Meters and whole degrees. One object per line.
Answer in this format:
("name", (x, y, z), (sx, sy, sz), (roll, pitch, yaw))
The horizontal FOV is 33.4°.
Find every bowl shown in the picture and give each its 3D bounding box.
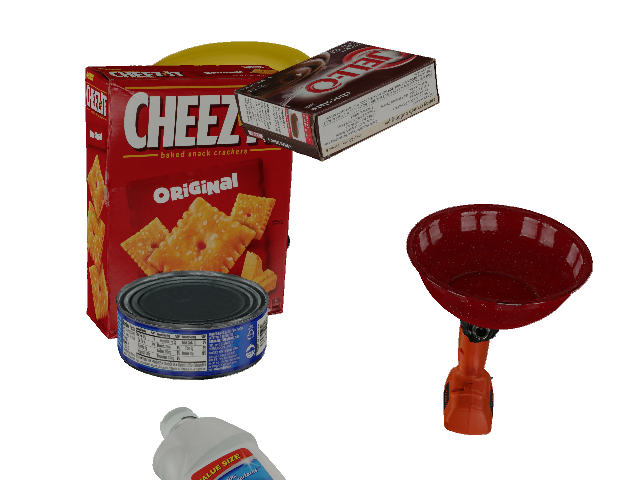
("bowl", (0.154, 0.030, 0.943), (0.162, 0.055, 0.162), (1, 33, -1))

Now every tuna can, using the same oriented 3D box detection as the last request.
("tuna can", (-0.072, 0.047, 0.603), (0.086, 0.034, 0.086), (2, 18, -1))

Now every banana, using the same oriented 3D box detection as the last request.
("banana", (-0.080, -0.173, 1.072), (0.198, 0.037, 0.069), (10, 44, 20))

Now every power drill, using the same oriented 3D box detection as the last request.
("power drill", (0.169, 0.114, 1.160), (0.057, 0.188, 0.184), (7, 25, 8))

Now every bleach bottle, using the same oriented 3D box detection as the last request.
("bleach bottle", (-0.060, 0.201, 0.737), (0.102, 0.068, 0.251), (-18, 35, -23))

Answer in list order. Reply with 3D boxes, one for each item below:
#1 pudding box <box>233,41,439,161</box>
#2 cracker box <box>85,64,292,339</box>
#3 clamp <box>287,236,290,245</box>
("pudding box", (0.012, -0.099, 0.737), (0.113, 0.039, 0.090), (-31, 33, -29))
("cracker box", (-0.108, -0.035, 0.891), (0.163, 0.214, 0.072), (-6, 20, -28))
("clamp", (-0.103, 0.034, 1.252), (0.120, 0.039, 0.171), (-2, 40, 10))
